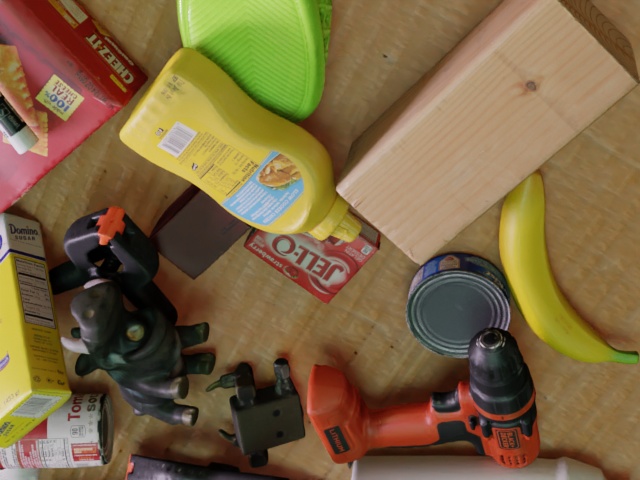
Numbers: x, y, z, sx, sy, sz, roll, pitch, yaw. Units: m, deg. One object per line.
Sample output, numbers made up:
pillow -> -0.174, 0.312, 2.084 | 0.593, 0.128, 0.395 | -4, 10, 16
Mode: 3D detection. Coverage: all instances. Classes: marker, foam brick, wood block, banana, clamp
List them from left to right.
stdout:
marker -> -0.251, -0.116, 0.781 | 0.020, 0.020, 0.121 | -27, 112, 23
clamp -> -0.183, 0.021, 0.888 | 0.120, 0.039, 0.171 | 10, 149, 4
foam brick -> -0.093, -0.016, 0.875 | 0.053, 0.051, 0.078 | 42, 118, -15
clamp -> -0.082, 0.230, 0.997 | 0.210, 0.036, 0.164 | 1, 163, 28
wood block -> 0.118, -0.089, 0.772 | 0.090, 0.090, 0.206 | 42, 118, -13
banana -> 0.185, 0.031, 0.860 | 0.070, 0.037, 0.197 | -27, 112, 16

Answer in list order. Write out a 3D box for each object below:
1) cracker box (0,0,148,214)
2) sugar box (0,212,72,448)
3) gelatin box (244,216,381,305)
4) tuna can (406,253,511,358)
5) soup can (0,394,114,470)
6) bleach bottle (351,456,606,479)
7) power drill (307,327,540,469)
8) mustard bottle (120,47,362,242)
cracker box -> -0.269, -0.116, 0.839 | 0.214, 0.072, 0.164 | -35, 107, 26
sugar box -> -0.264, 0.074, 0.893 | 0.093, 0.176, 0.048 | -38, 147, 26
gelatin box -> -0.006, 0.001, 0.880 | 0.089, 0.030, 0.073 | 36, 119, -10
tuna can -> 0.115, 0.054, 0.886 | 0.086, 0.033, 0.086 | 5, 120, 8
soup can -> -0.248, 0.178, 0.996 | 0.102, 0.068, 0.068 | -2, 120, -1
bleach bottle -> 0.157, 0.244, 0.972 | 0.251, 0.068, 0.102 | -3, 120, 9
power drill -> 0.088, 0.138, 0.900 | 0.188, 0.057, 0.184 | -4, 139, 16
mustard bottle -> -0.048, -0.057, 0.800 | 0.191, 0.058, 0.096 | 34, 134, -14
